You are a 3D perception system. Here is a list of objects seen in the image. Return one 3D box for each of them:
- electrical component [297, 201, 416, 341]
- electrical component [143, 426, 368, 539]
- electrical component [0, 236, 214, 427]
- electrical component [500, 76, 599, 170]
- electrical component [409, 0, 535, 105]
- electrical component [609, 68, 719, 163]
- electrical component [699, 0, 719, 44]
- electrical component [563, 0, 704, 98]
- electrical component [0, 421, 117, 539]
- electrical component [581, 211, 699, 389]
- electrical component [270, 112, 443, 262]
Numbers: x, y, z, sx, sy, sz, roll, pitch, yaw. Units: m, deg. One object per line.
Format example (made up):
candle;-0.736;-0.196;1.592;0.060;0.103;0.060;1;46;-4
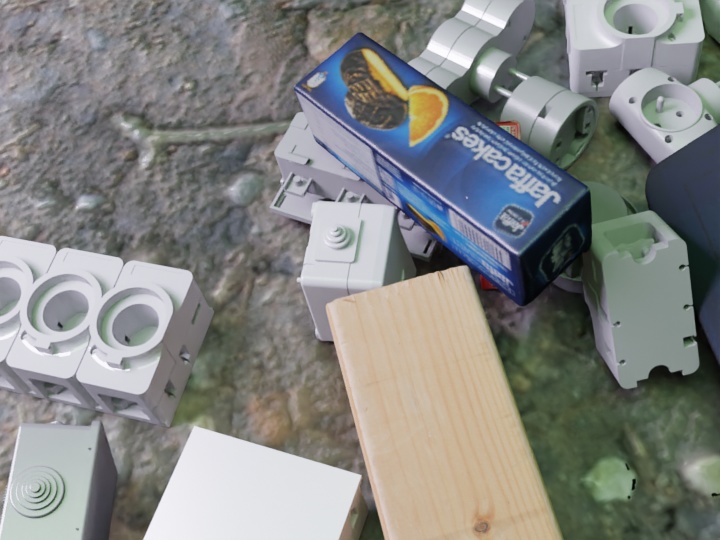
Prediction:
electrical component;0.000;0.000;0.686;0.061;0.096;0.061;4;60;11
electrical component;-0.075;0.196;0.602;0.105;0.060;0.186;14;62;16
electrical component;-0.187;0.037;0.713;0.150;0.061;0.089;10;61;15
electrical component;0.131;-0.103;0.753;0.047;0.055;0.055;35;70;30
electrical component;0.089;-0.146;0.785;0.074;0.052;0.138;31;68;23
electrical component;0.228;-0.107;0.745;0.079;0.044;0.077;-28;59;-8
electrical component;0.295;-0.202;0.791;0.079;0.044;0.077;-18;58;-2
electrical component;0.198;-0.207;0.799;0.089;0.061;0.150;-2;59;8
electrical component;-0.176;0.143;0.628;0.048;0.099;0.099;4;59;-4
electrical component;0.167;0.016;0.651;0.050;0.089;0.055;-14;24;0
electrical component;0.006;-0.063;0.742;0.121;0.063;0.078;18;64;19
